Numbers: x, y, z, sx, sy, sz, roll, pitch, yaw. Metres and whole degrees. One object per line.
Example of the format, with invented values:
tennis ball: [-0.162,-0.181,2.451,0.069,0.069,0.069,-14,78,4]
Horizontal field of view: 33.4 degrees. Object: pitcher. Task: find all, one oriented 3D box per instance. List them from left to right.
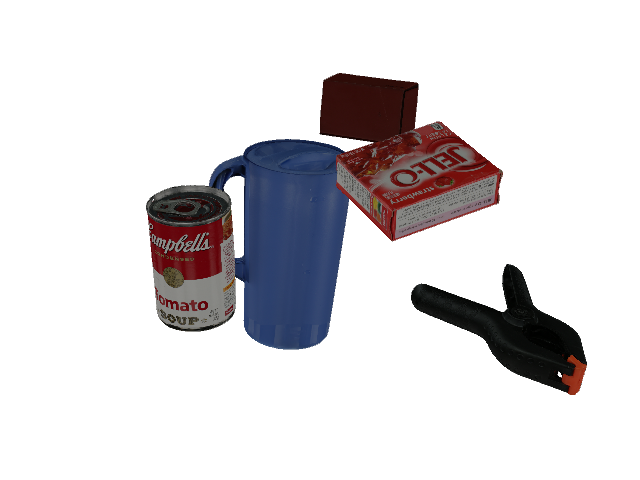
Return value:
pitcher: [-0.044,0.005,1.299,0.149,0.243,0.144,18,25,28]

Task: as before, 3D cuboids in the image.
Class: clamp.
clamp: [0.176,0.072,0.937,0.120,0.039,0.172,-23,42,-32]

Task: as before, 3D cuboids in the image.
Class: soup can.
soup can: [-0.105,0.014,0.872,0.068,0.102,0.068,0,29,0]

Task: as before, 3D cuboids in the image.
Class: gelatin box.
gelatin box: [0.066,-0.042,0.719,0.089,0.030,0.073,-20,42,-22]

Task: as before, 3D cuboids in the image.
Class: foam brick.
foam brick: [0.044,-0.119,0.963,0.078,0.051,0.053,10,18,18]
